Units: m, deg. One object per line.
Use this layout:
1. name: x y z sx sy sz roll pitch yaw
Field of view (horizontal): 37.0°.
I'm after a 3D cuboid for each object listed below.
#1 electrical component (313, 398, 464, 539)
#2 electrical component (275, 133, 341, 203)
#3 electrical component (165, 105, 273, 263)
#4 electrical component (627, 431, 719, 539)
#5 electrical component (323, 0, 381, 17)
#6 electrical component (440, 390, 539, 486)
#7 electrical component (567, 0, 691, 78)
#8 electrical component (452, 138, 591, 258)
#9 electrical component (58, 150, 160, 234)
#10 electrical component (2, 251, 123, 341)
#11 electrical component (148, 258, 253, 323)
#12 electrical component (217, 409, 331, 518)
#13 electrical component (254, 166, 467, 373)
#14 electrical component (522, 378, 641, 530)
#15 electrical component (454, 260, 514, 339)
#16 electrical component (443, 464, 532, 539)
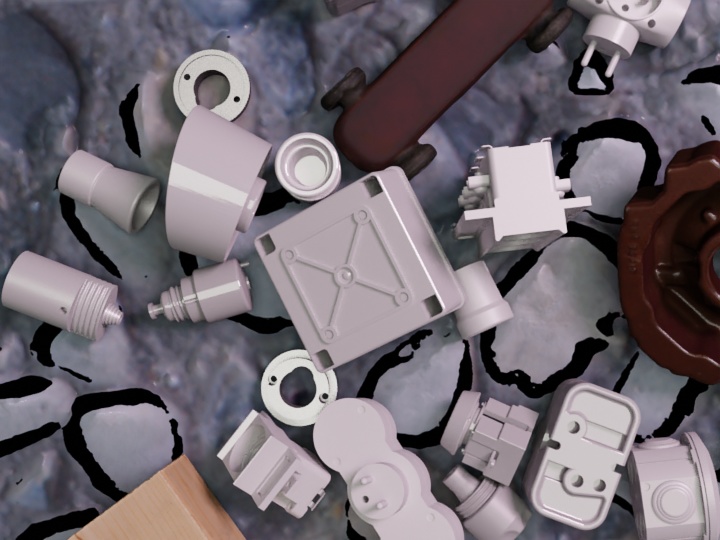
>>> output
1. electrical component: 0.016 0.150 0.736 0.052 0.074 0.138 -36 76 8
2. electrical component: -0.036 -0.072 0.766 0.045 0.055 0.045 0 88 1
3. electrical component: -0.101 -0.057 0.746 0.064 0.099 0.099 23 89 -4
4. electrical component: 0.216 0.154 0.743 0.051 0.080 0.080 -7 88 6
5. electrical component: 0.041 -0.271 0.767 0.186 0.060 0.105 -25 88 0
6. electrical component: 0.090 0.115 0.759 0.055 0.066 0.048 23 124 10
7. electrical component: 0.185 -0.178 0.770 0.077 0.044 0.079 25 89 2
8. electrical component: 0.104 -0.047 0.729 0.079 0.121 0.063 -7 85 1
9. electrical component: -0.183 -0.059 0.776 0.065 0.044 0.044 26 89 6
10. electrical component: -0.209 0.021 0.773 0.081 0.043 0.043 21 89 2
11. electrical component: -0.113 0.019 0.772 0.078 0.040 0.040 -16 88 1
12. electrical component: -0.058 0.137 0.752 0.064 0.081 0.042 37 91 -27
13. electrical component: 0.000 0.000 0.746 0.109 0.056 0.108 -28 88 22
14. electrical component: 0.153 0.127 0.754 0.054 0.059 0.095 20 89 2
15. electrical component: 0.083 0.021 0.769 0.040 0.040 0.046 -24 83 0
16. electrical component: 0.087 0.165 0.763 0.062 0.043 0.043 43 90 3
